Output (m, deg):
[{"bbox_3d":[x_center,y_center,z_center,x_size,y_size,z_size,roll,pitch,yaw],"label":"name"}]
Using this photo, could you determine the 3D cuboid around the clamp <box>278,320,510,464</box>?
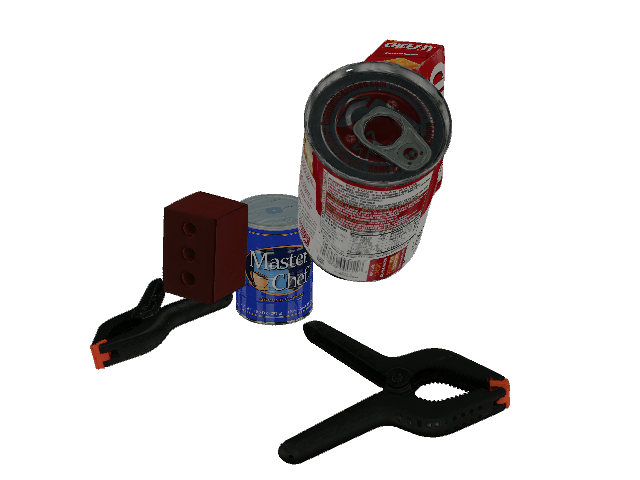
[{"bbox_3d":[0.065,0.145,0.977,0.210,0.036,0.164,5,44,16],"label":"clamp"}]

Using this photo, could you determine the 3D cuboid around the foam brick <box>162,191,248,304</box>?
[{"bbox_3d":[-0.097,0.006,0.897,0.053,0.078,0.051,13,22,27],"label":"foam brick"}]

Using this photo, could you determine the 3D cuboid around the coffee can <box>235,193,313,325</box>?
[{"bbox_3d":[-0.059,0.023,1.375,0.103,0.140,0.103,1,25,-1],"label":"coffee can"}]

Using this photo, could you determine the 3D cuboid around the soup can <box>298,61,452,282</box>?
[{"bbox_3d":[0.023,-0.030,0.527,0.068,0.068,0.102,0,-29,-3],"label":"soup can"}]

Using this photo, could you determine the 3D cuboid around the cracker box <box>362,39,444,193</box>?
[{"bbox_3d":[0.064,-0.088,1.040,0.072,0.164,0.213,9,28,19],"label":"cracker box"}]

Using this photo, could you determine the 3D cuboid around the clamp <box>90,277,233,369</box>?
[{"bbox_3d":[-0.177,0.087,1.167,0.120,0.039,0.171,-6,24,31],"label":"clamp"}]
